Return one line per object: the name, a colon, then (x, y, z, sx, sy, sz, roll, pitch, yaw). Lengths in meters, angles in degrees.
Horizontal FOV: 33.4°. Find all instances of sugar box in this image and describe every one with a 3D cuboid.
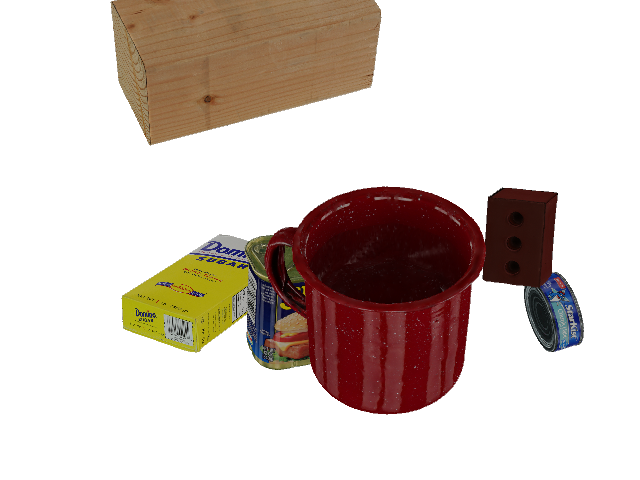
sugar box: (-0.116, 0.050, 1.112, 0.093, 0.048, 0.176, 15, 31, 25)

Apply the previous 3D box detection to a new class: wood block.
wood block: (-0.063, -0.165, 0.908, 0.205, 0.090, 0.091, -17, -36, -18)

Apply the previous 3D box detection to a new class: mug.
mug: (0.023, 0.029, 0.541, 0.117, 0.081, 0.093, 17, 43, 22)

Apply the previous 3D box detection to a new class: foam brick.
foam brick: (0.175, -0.003, 0.937, 0.053, 0.078, 0.051, 7, 16, 22)

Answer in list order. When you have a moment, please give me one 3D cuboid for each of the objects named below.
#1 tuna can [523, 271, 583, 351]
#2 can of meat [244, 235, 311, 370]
tuna can: (0.260, 0.080, 1.193, 0.033, 0.086, 0.086, -16, 2, -8)
can of meat: (-0.004, 0.042, 0.783, 0.102, 0.084, 0.057, -8, 34, -18)
